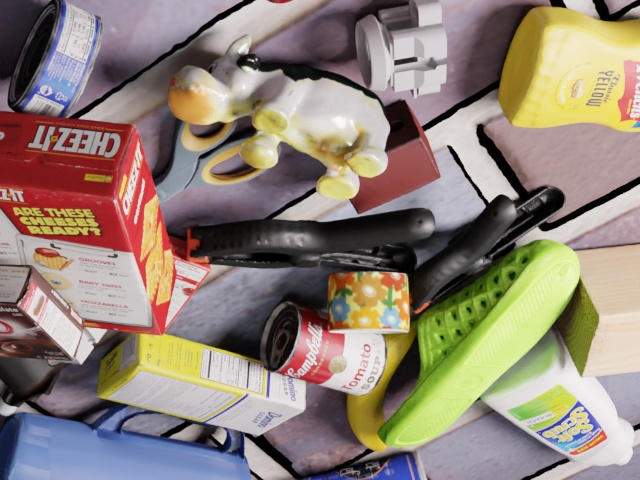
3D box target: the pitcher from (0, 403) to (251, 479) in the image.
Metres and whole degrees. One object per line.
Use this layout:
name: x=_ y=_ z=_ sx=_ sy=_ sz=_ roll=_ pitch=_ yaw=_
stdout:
pitcher: x=-0.195 y=0.238 z=1.051 sx=0.242 sy=0.149 sz=0.145 roll=19 pitch=140 yaw=-23

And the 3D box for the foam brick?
foam brick: x=0.051 y=-0.067 z=0.871 sx=0.078 sy=0.053 sz=0.051 roll=-25 pitch=132 yaw=9

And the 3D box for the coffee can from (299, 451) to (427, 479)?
coffee can: x=0.052 y=0.296 z=1.163 sx=0.140 sy=0.103 sz=0.103 roll=-13 pitch=133 yaw=0

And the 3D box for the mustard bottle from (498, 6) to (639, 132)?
mustard bottle: x=0.246 y=-0.132 z=0.854 sx=0.191 sy=0.058 sz=0.096 roll=2 pitch=129 yaw=-15

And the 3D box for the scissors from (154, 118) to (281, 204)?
scissors: x=-0.131 y=-0.057 z=0.865 sx=0.202 sy=0.016 sz=0.096 roll=-20 pitch=131 yaw=5

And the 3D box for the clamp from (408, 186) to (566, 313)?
clamp: x=0.132 y=0.008 z=0.940 sx=0.172 sy=0.039 sz=0.120 roll=-42 pitch=156 yaw=22

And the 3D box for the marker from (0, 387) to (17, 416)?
marker: x=-0.270 y=0.120 z=0.989 sx=0.020 sy=0.020 sz=0.121 roll=20 pitch=125 yaw=-27

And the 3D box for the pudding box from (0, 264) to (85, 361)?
pudding box: x=-0.246 y=0.054 z=0.799 sx=0.114 sy=0.039 sz=0.090 roll=-1 pitch=149 yaw=18

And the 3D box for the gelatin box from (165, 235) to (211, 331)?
gelatin box: x=-0.148 y=0.033 z=0.933 sx=0.073 sy=0.030 sz=0.089 roll=22 pitch=123 yaw=-27

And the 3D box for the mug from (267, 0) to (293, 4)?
mug: x=-0.047 y=-0.207 z=0.709 sx=0.081 sy=0.093 sz=0.117 roll=26 pitch=152 yaw=-36

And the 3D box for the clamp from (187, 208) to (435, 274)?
clamp: x=-0.006 y=0.001 z=0.893 sx=0.210 sy=0.036 sz=0.165 roll=1 pitch=166 yaw=-7

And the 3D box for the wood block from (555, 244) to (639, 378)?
wood block: x=0.341 y=0.062 z=1.027 sx=0.206 sy=0.091 sz=0.090 roll=-6 pitch=133 yaw=-8

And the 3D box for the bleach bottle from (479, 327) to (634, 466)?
bleach bottle: x=0.270 y=0.180 z=1.136 sx=0.103 sy=0.068 sz=0.250 roll=-32 pitch=133 yaw=26

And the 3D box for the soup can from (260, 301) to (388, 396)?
soup can: x=0.004 y=0.104 z=1.004 sx=0.102 sy=0.068 sz=0.069 roll=20 pitch=124 yaw=-28

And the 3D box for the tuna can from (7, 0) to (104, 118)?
tuna can: x=-0.186 y=-0.124 z=0.745 sx=0.033 sy=0.086 sz=0.086 roll=22 pitch=123 yaw=-28

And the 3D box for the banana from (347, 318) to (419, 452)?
banana: x=0.061 y=0.153 z=1.081 sx=0.069 sy=0.037 sz=0.198 roll=4 pitch=130 yaw=-15

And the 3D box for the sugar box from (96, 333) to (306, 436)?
sugar box: x=-0.110 y=0.136 z=1.008 sx=0.176 sy=0.048 sz=0.094 roll=17 pitch=147 yaw=-29

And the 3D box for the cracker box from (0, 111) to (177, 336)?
cracker box: x=-0.203 y=-0.009 z=0.793 sx=0.164 sy=0.072 sz=0.214 roll=6 pitch=150 yaw=5
